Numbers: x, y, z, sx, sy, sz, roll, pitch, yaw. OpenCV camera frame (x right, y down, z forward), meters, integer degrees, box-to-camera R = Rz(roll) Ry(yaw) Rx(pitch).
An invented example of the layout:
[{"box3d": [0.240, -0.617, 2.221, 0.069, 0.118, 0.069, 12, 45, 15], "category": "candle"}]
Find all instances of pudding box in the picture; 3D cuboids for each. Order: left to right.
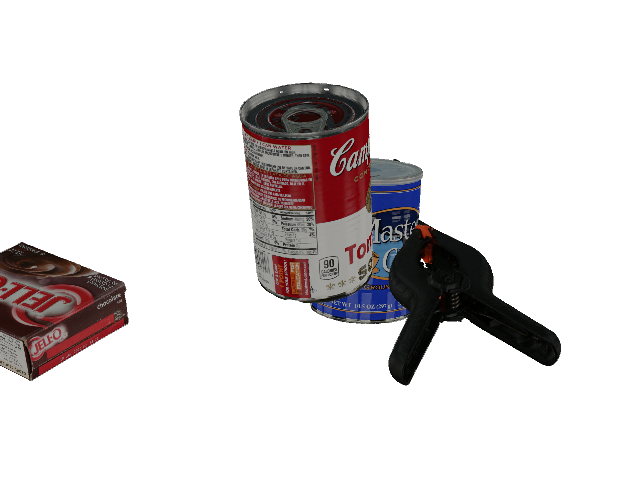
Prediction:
[{"box3d": [-0.204, 0.046, 0.739, 0.114, 0.039, 0.089, 16, 30, 33], "category": "pudding box"}]

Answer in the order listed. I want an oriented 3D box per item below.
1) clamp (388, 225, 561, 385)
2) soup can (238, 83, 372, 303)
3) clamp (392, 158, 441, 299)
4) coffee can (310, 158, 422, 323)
[{"box3d": [0.106, 0.044, 0.790, 0.120, 0.039, 0.171, 3, 36, -3], "category": "clamp"}, {"box3d": [-0.006, -0.025, 0.578, 0.068, 0.102, 0.068, -3, 29, 1], "category": "soup can"}, {"box3d": [0.073, -0.010, 1.241, 0.164, 0.210, 0.036, -13, -39, -27], "category": "clamp"}, {"box3d": [0.043, -0.002, 1.030, 0.103, 0.140, 0.103, 2, 15, -1], "category": "coffee can"}]
